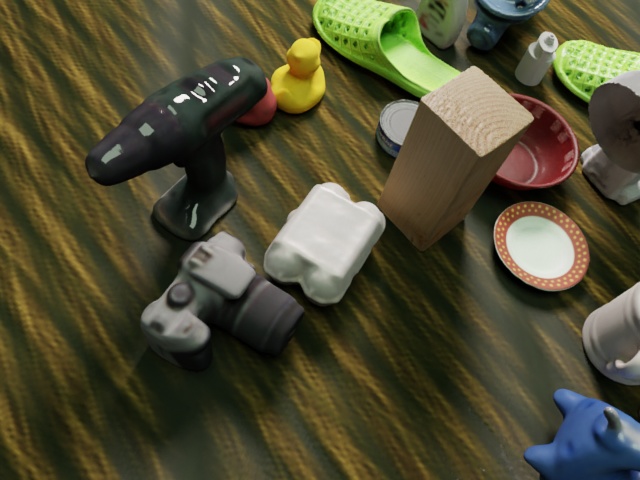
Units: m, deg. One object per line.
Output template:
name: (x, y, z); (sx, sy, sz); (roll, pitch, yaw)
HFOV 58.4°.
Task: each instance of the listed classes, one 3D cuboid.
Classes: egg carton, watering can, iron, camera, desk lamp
egg carton: (0.006, 0.002, 0.682); (0.107, 0.069, 0.150); (29, 62, 8)
watering can: (0.385, 0.080, 0.628); (0.101, 0.194, 0.173); (22, 61, 4)
iron: (0.344, 0.251, 0.560); (0.258, 0.141, 0.119); (35, 63, 10)
camera: (-0.095, 0.075, 0.610); (0.136, 0.101, 0.143); (30, 62, 8)
desk lamp: (0.432, -0.145, 0.745); (0.203, 0.213, 0.117); (-21, 67, -19)

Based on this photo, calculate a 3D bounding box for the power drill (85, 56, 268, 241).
power drill: (-0.145, -0.091, 0.630); (0.075, 0.208, 0.230); (33, 62, 10)

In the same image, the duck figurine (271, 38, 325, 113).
duck figurine: (-0.028, -0.236, 0.796); (0.077, 0.086, 0.105); (25, 61, 5)

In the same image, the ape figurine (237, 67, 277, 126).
ape figurine: (-0.094, -0.201, 0.764); (0.076, 0.092, 0.078); (38, 63, 12)

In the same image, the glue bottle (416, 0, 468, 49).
glue bottle: (0.194, -0.374, 0.855); (0.037, 0.173, 0.078); (-37, 73, -24)

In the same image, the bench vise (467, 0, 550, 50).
bench vise: (0.306, -0.428, 0.874); (0.121, 0.220, 0.207); (18, 61, 2)
